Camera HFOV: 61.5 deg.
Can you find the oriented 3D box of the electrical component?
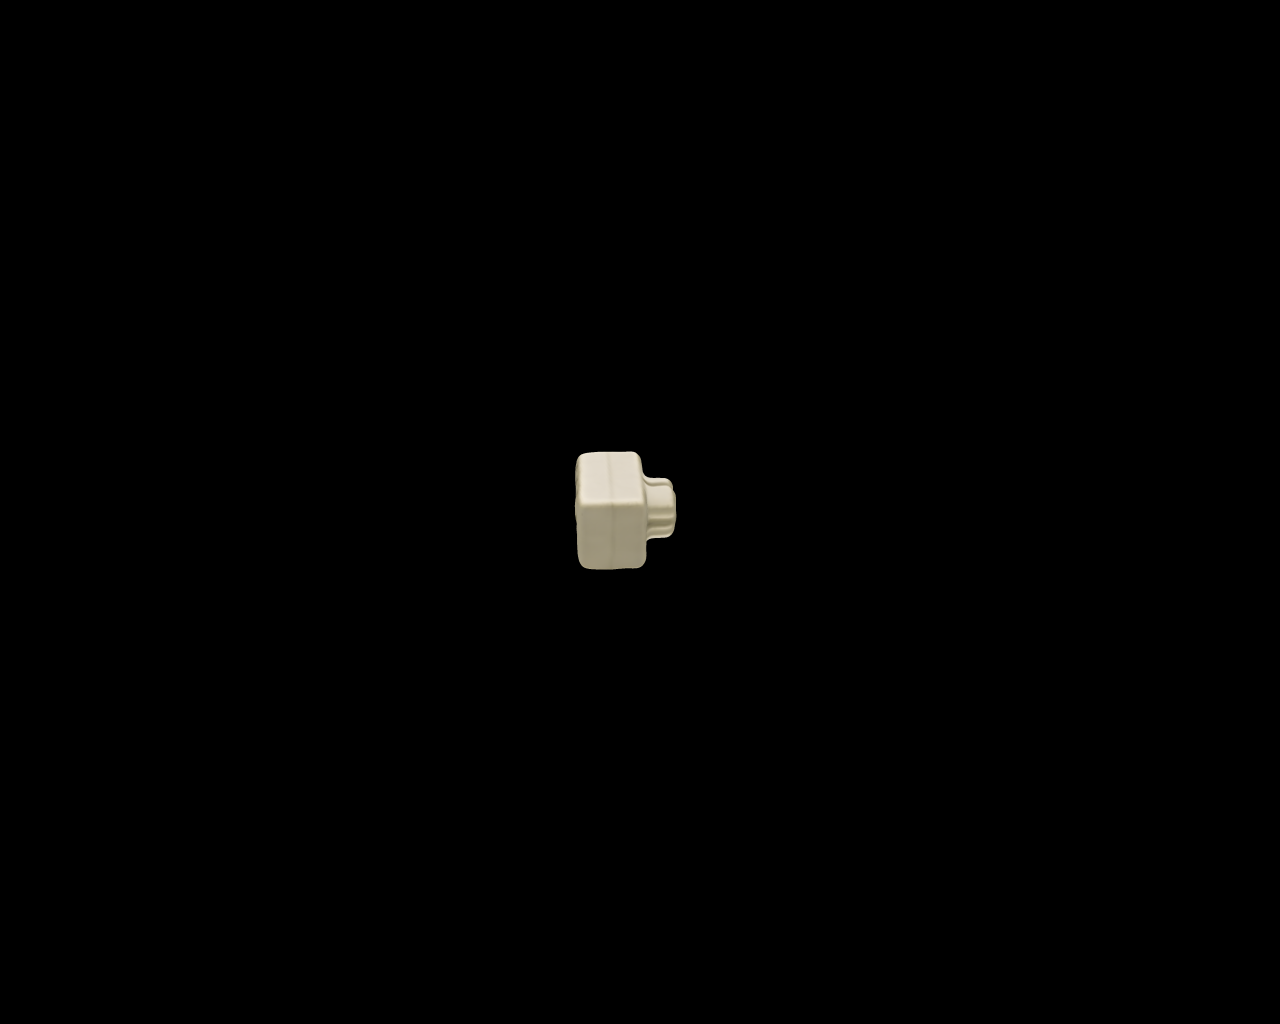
[{"bbox_3d":[0.001,-0.003,0.650,0.077,0.047,0.066,-2,31,-3],"label":"electrical component"}]
